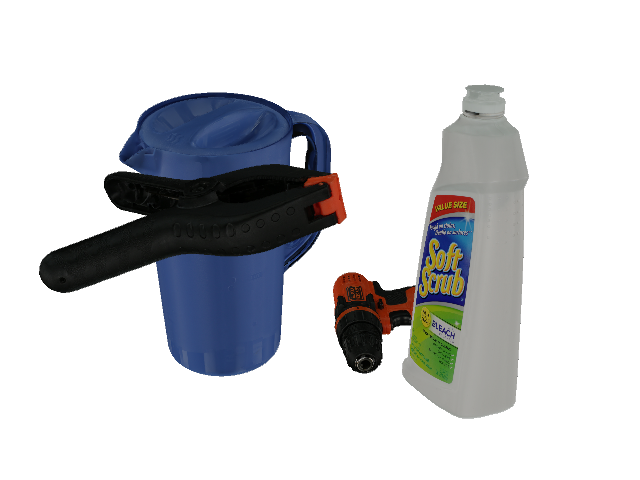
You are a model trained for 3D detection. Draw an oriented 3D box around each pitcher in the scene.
[{"bbox_3d":[-0.081,-0.004,0.965,0.149,0.243,0.144,11,32,17],"label":"pitcher"}]

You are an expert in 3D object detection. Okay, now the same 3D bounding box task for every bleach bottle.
[{"bbox_3d":[0.114,0.005,0.824,0.068,0.251,0.103,-9,22,-25],"label":"bleach bottle"}]

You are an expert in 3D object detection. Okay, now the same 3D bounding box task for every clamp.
[{"bbox_3d":[-0.074,-0.010,0.610,0.172,0.039,0.120,-4,35,24],"label":"clamp"}]

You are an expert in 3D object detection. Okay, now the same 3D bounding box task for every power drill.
[{"bbox_3d":[0.109,0.086,1.205,0.187,0.057,0.184,-3,27,-3],"label":"power drill"}]
